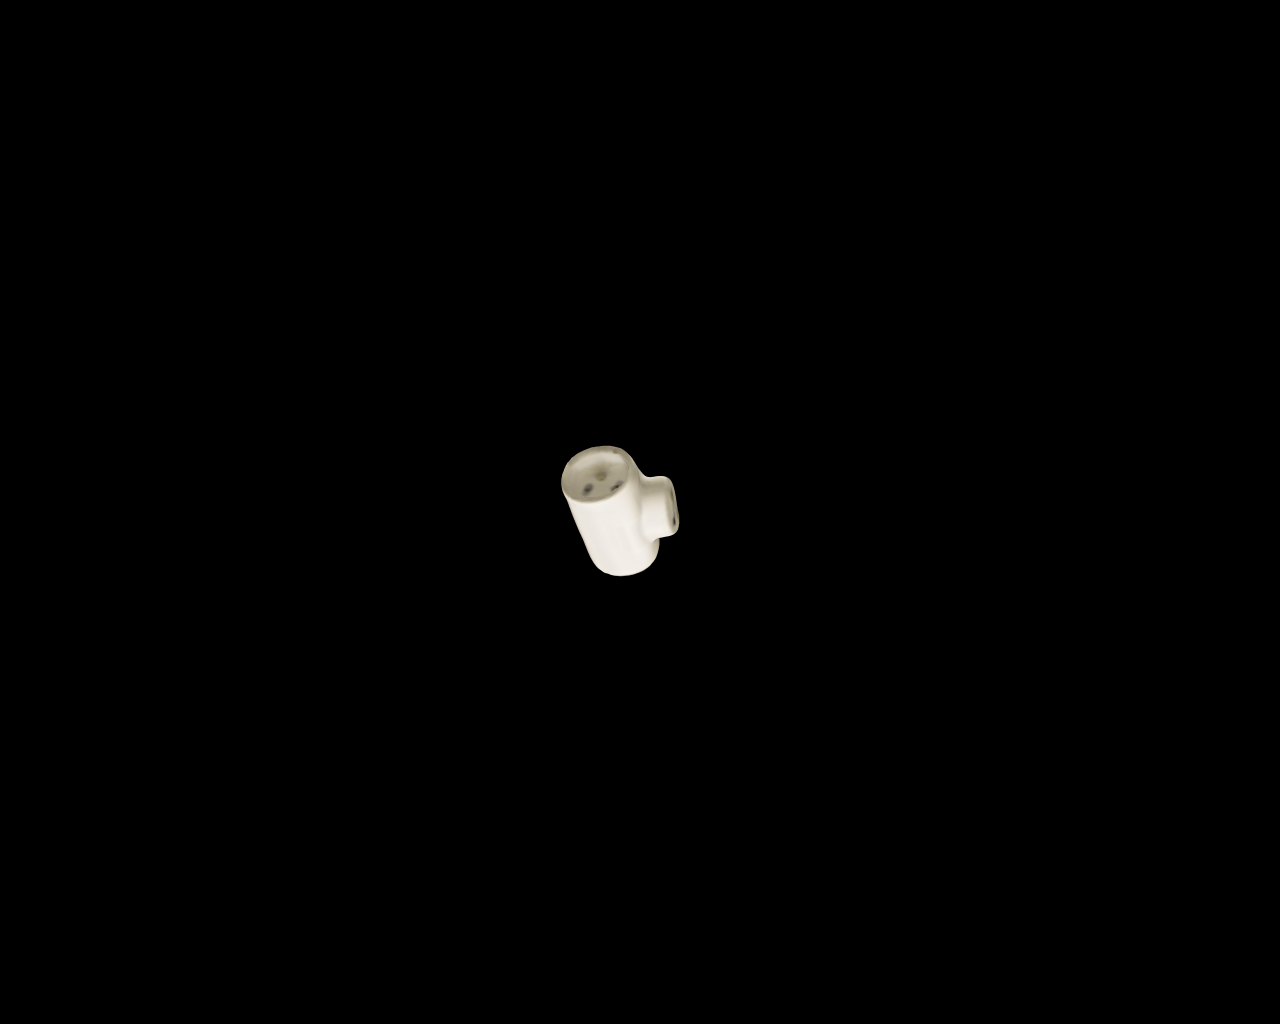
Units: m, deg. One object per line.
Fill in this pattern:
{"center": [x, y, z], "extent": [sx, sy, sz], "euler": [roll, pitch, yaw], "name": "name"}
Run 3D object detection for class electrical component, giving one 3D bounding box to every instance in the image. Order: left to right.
{"center": [0.001, -0.003, 0.650], "extent": [0.079, 0.043, 0.077], "euler": [-8, -39, 10], "name": "electrical component"}
